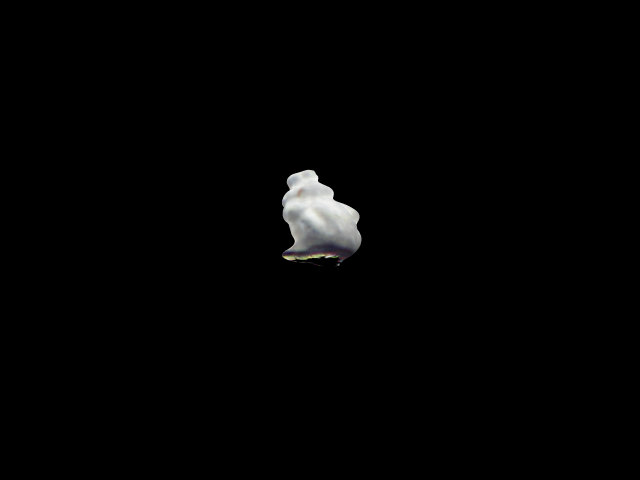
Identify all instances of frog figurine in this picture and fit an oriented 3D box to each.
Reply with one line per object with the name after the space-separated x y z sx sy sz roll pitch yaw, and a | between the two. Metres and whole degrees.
0.003 -0.043 0.850 0.137 0.161 0.121 5 -14 -23 | frog figurine
